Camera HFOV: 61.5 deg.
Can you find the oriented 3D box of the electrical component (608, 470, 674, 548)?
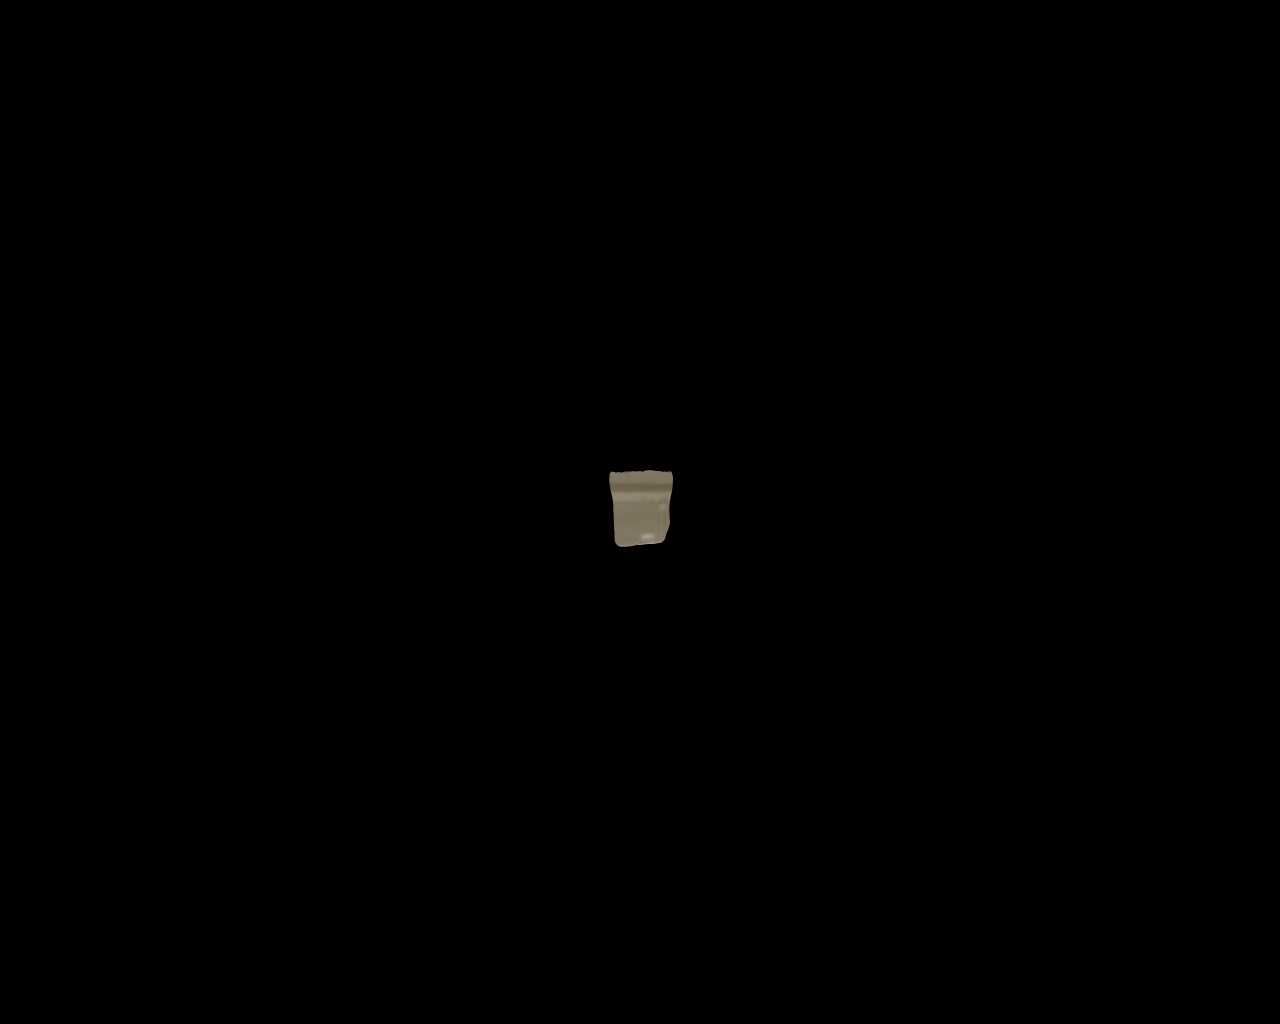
[{"bbox_3d":[0.001,-0.003,0.650,0.040,0.046,0.040,0,2,0],"label":"electrical component"}]
